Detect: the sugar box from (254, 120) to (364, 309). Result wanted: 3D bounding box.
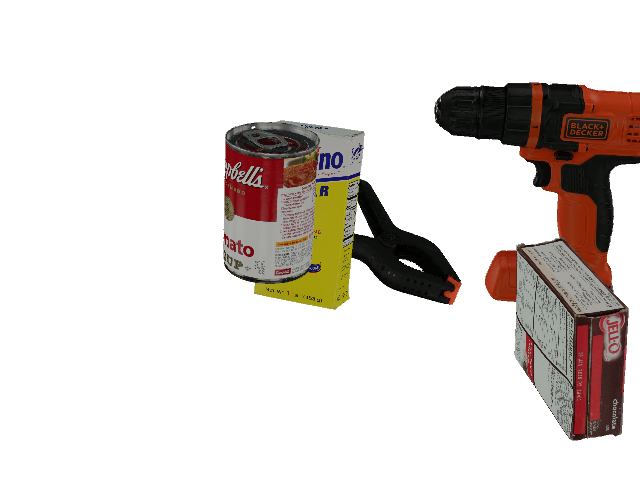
[{"bbox_3d":[-0.012,-0.026,1.067,0.093,0.176,0.048,9,16,20],"label":"sugar box"}]

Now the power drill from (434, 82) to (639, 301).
[{"bbox_3d":[0.182,-0.039,0.882,0.184,0.188,0.057,4,29,6],"label":"power drill"}]

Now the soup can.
[{"bbox_3d":[-0.037,-0.028,0.781,0.068,0.102,0.068,3,25,-2],"label":"soup can"}]

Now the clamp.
[{"bbox_3d":[0.067,0.010,1.242,0.210,0.036,0.164,39,43,27],"label":"clamp"}]

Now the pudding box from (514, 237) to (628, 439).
[{"bbox_3d":[0.160,0.061,0.691,0.039,0.090,0.113,-7,24,-9],"label":"pudding box"}]
